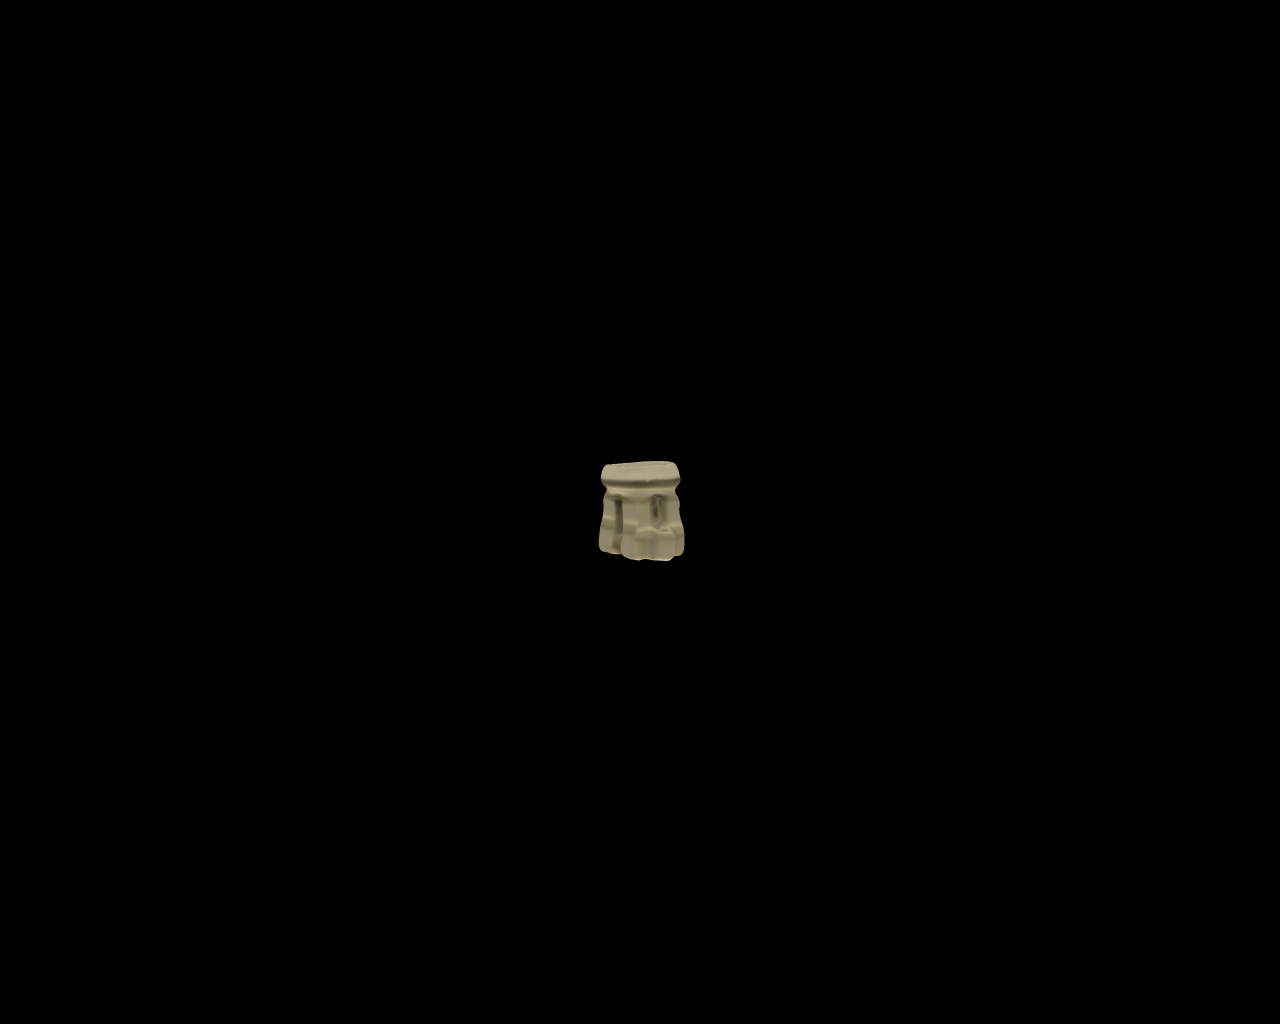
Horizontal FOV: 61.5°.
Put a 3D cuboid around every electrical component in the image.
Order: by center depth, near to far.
[{"bbox_3d":[0.001,-0.003,0.650,0.048,0.055,0.066,-5,9,-35],"label":"electrical component"}]
